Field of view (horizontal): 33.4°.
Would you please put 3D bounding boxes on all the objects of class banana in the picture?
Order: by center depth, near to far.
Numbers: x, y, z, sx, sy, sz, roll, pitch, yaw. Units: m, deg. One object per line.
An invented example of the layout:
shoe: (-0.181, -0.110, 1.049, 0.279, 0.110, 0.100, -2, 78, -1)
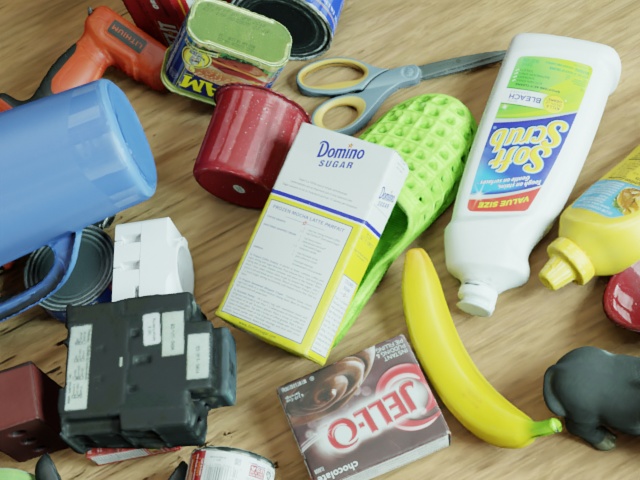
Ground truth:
banana: (0.111, 0.094, 0.829, 0.070, 0.037, 0.198, -52, 53, 21)

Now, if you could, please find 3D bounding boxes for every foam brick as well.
foam brick: (-0.239, 0.141, 0.866, 0.053, 0.078, 0.051, -19, 61, 3)

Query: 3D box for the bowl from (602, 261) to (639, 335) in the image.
bowl: (0.296, 0.034, 0.794, 0.162, 0.055, 0.162, -32, 17, 11)

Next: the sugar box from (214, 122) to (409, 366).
sugar box: (-0.005, 0.001, 0.854, 0.093, 0.048, 0.176, 21, 79, 28)

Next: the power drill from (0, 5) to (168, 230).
power drill: (-0.219, -0.119, 1.007, 0.184, 0.057, 0.187, 37, 71, 12)

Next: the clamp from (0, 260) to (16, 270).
clamp: (-0.347, -0.052, 1.017, 0.210, 0.036, 0.164, 35, 68, 23)

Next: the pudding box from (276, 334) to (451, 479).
pudding box: (0.034, 0.137, 0.831, 0.113, 0.039, 0.090, -24, 60, -2)

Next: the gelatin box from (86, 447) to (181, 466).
gelatin box: (-0.155, 0.134, 0.878, 0.073, 0.030, 0.089, -12, 61, 6)

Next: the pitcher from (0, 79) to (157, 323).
pitcher: (-0.263, -0.034, 0.899, 0.243, 0.149, 0.145, -21, 49, 4)

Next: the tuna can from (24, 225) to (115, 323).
tuna can: (-0.215, 0.030, 0.945, 0.086, 0.033, 0.086, -5, 61, 9)

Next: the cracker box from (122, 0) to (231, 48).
cracker box: (-0.113, -0.301, 1.028, 0.072, 0.164, 0.213, 16, 66, 21)

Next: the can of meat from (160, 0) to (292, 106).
can of meat: (-0.084, -0.167, 0.972, 0.102, 0.084, 0.057, 17, 61, -16)

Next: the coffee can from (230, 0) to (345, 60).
coffee can: (-0.019, -0.259, 1.020, 0.103, 0.103, 0.140, 9, 65, 16)

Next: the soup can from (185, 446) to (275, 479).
soup can: (-0.074, 0.213, 0.797, 0.068, 0.068, 0.102, 3, 62, 13)

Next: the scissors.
scissors: (0.074, -0.135, 0.984, 0.202, 0.016, 0.096, 2, 64, 13)

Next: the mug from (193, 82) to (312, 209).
mug: (-0.071, -0.080, 0.950, 0.117, 0.093, 0.081, -3, 62, 45)

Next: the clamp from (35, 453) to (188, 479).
clamp: (-0.173, 0.242, 0.809, 0.120, 0.039, 0.171, 10, 68, 6)

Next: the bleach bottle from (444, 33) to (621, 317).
bleach bottle: (0.172, -0.052, 0.892, 0.103, 0.068, 0.250, 14, 68, 18)

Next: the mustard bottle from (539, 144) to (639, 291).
mustard bottle: (0.249, -0.026, 0.849, 0.191, 0.058, 0.096, -39, 22, -9)
